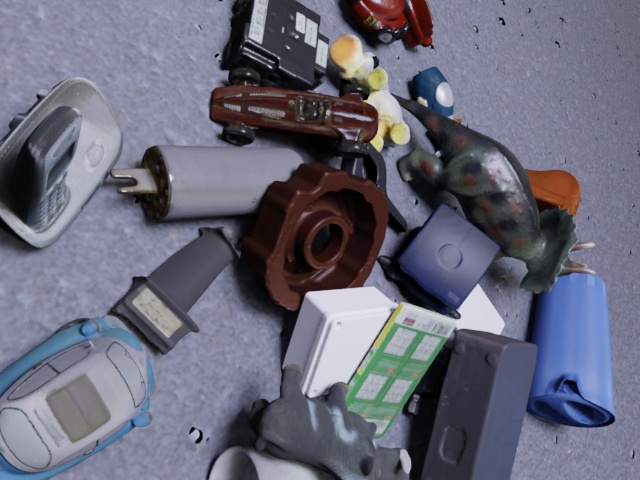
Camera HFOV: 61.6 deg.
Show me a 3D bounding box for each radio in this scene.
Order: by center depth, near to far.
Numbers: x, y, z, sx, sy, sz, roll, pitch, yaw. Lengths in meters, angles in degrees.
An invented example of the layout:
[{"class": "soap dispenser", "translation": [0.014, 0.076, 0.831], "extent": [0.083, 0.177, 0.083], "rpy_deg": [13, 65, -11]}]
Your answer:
[{"class": "radio", "translation": [0.205, 0.233, 0.690], "extent": [0.131, 0.073, 0.229], "rpy_deg": [20, 81, -48]}]

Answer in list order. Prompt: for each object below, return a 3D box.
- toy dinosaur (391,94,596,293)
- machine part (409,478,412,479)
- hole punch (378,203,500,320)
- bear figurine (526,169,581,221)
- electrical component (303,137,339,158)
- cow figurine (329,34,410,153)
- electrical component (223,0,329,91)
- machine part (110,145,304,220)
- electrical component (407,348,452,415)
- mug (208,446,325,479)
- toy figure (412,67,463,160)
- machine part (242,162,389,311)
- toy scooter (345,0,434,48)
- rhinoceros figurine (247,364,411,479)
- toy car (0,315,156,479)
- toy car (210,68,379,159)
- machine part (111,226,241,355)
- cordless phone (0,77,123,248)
[{"class": "toy dinosaur", "translation": [0.247, -0.068, 0.784], "extent": [0.404, 0.192, 0.131], "rpy_deg": [54, 50, -15]}, {"class": "machine part", "translation": [0.065, 0.380, 0.587], "extent": [0.201, 0.087, 0.201], "rpy_deg": [-22, 91, -38]}, {"class": "hole punch", "translation": [0.171, 0.026, 0.744], "extent": [0.142, 0.092, 0.116], "rpy_deg": [39, 55, -1]}, {"class": "bear figurine", "translation": [0.337, -0.077, 0.921], "extent": [0.196, 0.120, 0.131], "rpy_deg": [7, 117, -11]}, {"class": "electrical component", "translation": [0.007, -0.152, 0.712], "extent": [0.102, 0.045, 0.078], "rpy_deg": [44, 57, -21]}, {"class": "cow figurine", "translation": [0.071, -0.206, 0.757], "extent": [0.167, 0.068, 0.098], "rpy_deg": [66, 17, -7]}, {"class": "electrical component", "translation": [-0.050, -0.247, 0.687], "extent": [0.134, 0.058, 0.115], "rpy_deg": [21, 68, -33]}, {"class": "machine part", "translation": [-0.101, -0.063, 0.583], "extent": [0.243, 0.079, 0.079], "rpy_deg": [-5, 81, -39]}, {"class": "electrical component", "translation": [0.147, 0.189, 0.716], "extent": [0.021, 0.063, 0.094], "rpy_deg": [40, 58, -23]}, {"class": "mug", "translation": [-0.038, 0.250, 0.533], "extent": [0.107, 0.110, 0.080], "rpy_deg": [21, 74, -45]}, {"class": "toy figure", "translation": [0.195, -0.198, 0.867], "extent": [0.064, 0.058, 0.154], "rpy_deg": [-23, 95, -1]}, {"class": "machine part", "translation": [-0.001, -0.002, 0.610], "extent": [0.179, 0.056, 0.179], "rpy_deg": [-20, 123, -33]}, {"class": "toy scooter", "translation": [0.121, -0.352, 0.840], "extent": [0.184, 0.075, 0.135], "rpy_deg": [-41, 105, -42]}, {"class": "rhinoceros figurine", "translation": [0.016, 0.202, 0.545], "extent": [0.190, 0.112, 0.073], "rpy_deg": [34, 101, -29]}, {"class": "toy car", "translation": [-0.203, 0.128, 0.436], "extent": [0.161, 0.103, 0.109], "rpy_deg": [-31, 96, -41]}, {"class": "toy car", "translation": [-0.027, -0.152, 0.640], "extent": [0.202, 0.053, 0.089], "rpy_deg": [7, 82, -9]}, {"class": "machine part", "translation": [-0.139, 0.044, 0.552], "extent": [0.084, 0.039, 0.139], "rpy_deg": [43, 57, -11]}, {"class": "cordless phone", "translation": [-0.209, -0.083, 0.435], "extent": [0.088, 0.184, 0.146], "rpy_deg": [37, 58, -20]}]
